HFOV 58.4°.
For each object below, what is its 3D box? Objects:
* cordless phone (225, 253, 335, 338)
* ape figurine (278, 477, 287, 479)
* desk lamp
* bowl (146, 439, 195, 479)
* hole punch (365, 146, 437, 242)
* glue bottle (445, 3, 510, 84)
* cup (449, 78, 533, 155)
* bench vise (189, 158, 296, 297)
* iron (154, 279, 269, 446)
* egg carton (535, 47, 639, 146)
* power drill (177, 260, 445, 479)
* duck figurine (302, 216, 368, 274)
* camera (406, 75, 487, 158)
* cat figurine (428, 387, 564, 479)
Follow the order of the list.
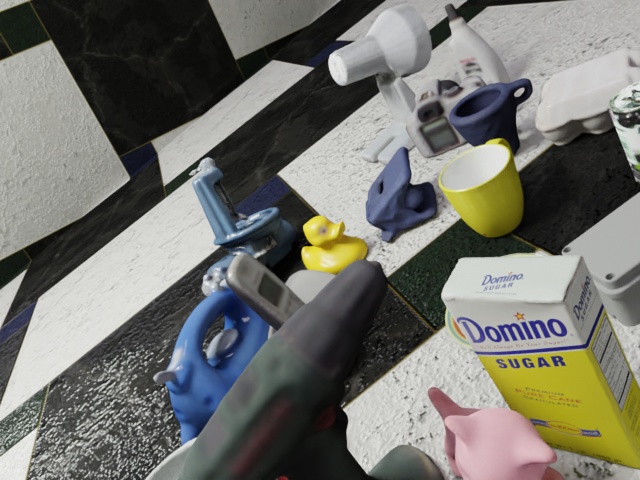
[{"bbox_3d":[-0.030,0.065,0.688,0.094,0.185,0.147,-25,29,25],"label":"cordless phone"},{"bbox_3d":[-0.035,0.201,0.580,0.077,0.092,0.076,-2,43,50],"label":"ape figurine"},{"bbox_3d":[0.122,-0.280,1.025,0.203,0.214,0.117,-44,27,-13],"label":"desk lamp"},{"bbox_3d":[-0.118,0.283,0.570,0.167,0.075,0.167,-29,27,17],"label":"bowl"},{"bbox_3d":[0.108,-0.068,0.839,0.101,0.091,0.108,-27,28,20],"label":"hole punch"},{"bbox_3d":[0.255,-0.325,0.977,0.077,0.173,0.037,1,45,52],"label":"glue bottle"},{"bbox_3d":[0.254,-0.166,0.809,0.117,0.095,0.091,-29,27,18],"label":"cup"},{"bbox_3d":[-0.134,-0.014,0.908,0.121,0.220,0.207,-26,28,22],"label":"bench vise"},{"bbox_3d":[-0.123,0.132,0.746,0.118,0.142,0.258,-23,29,27],"label":"iron"},{"bbox_3d":[0.357,-0.185,0.740,0.150,0.069,0.107,-16,34,38],"label":"egg carton"},{"bbox_3d":[0.010,0.156,0.461,0.230,0.209,0.075,-43,27,-10],"label":"power drill"},{"bbox_3d":[0.008,0.003,0.855,0.104,0.086,0.077,-17,33,36],"label":"duck figurine"},{"bbox_3d":[0.216,-0.228,0.952,0.143,0.101,0.137,-22,30,30],"label":"camera"},{"bbox_3d":[0.124,0.153,0.427,0.067,0.118,0.127,-41,26,-6],"label":"cat figurine"}]
